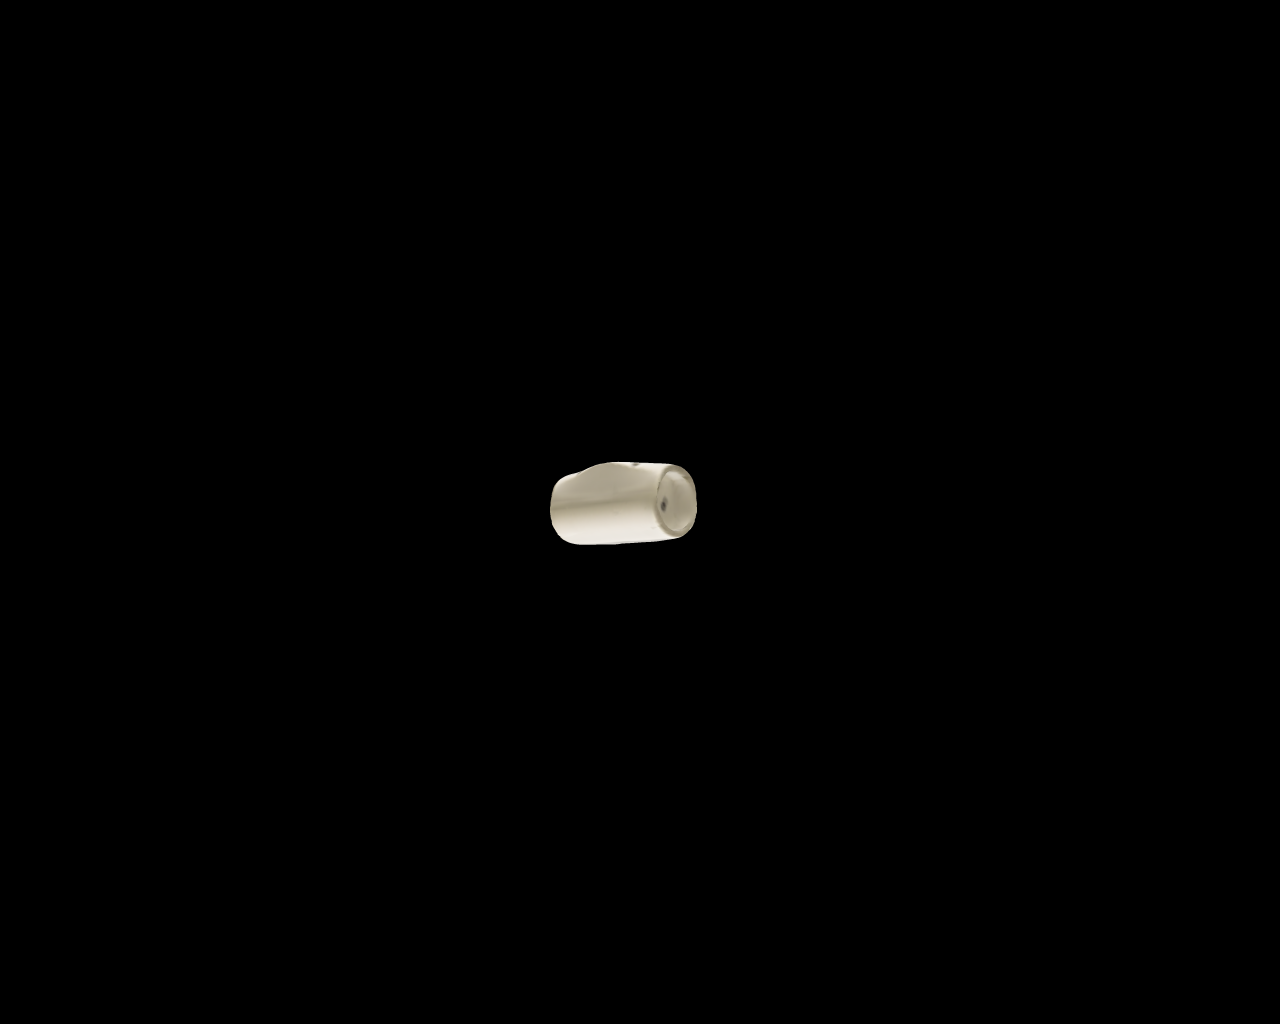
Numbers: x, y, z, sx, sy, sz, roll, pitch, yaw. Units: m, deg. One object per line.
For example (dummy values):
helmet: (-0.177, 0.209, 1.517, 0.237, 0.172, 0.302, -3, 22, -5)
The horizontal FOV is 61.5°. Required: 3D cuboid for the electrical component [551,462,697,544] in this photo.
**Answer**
electrical component: (0.001, -0.003, 0.650, 0.077, 0.043, 0.079, -5, -9, 36)
